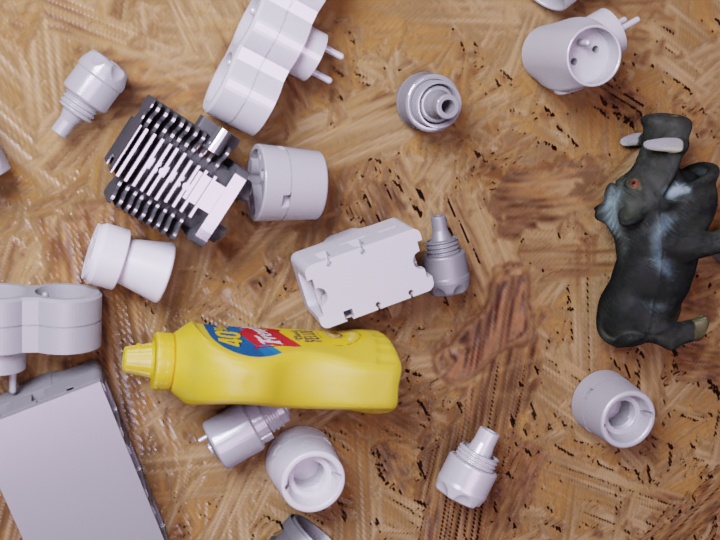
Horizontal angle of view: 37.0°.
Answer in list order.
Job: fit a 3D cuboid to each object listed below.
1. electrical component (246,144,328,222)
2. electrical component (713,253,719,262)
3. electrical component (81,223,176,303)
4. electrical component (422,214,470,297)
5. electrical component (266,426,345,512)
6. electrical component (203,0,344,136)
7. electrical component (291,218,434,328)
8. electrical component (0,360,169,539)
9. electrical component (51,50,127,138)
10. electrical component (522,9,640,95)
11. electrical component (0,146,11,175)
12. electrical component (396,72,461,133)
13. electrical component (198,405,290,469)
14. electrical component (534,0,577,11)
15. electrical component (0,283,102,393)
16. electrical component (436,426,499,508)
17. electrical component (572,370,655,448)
[{"bbox_3d":[-0.053,-0.062,0.772,0.047,0.055,0.055,1,103,-20],"label":"electrical component"},{"bbox_3d":[0.318,-0.026,0.898,0.046,0.040,0.040,-45,111,3],"label":"electrical component"},{"bbox_3d":[-0.163,-0.005,0.757,0.055,0.045,0.045,18,97,-19],"label":"electrical component"},{"bbox_3d":[0.065,-0.012,0.829,0.035,0.035,0.061,-12,103,-13],"label":"electrical component"},{"bbox_3d":[-0.041,0.154,0.829,0.055,0.047,0.055,-4,104,-16],"label":"electrical component"},{"bbox_3d":[-0.047,-0.157,0.752,0.074,0.052,0.138,25,95,-21],"label":"electrical component"},{"bbox_3d":[0.000,0.000,0.801,0.089,0.056,0.050,-20,107,-11],"label":"electrical component"},{"bbox_3d":[-0.204,0.152,0.773,0.089,0.062,0.150,-21,108,-11],"label":"electrical component"},{"bbox_3d":[-0.187,-0.117,0.730,0.035,0.035,0.061,36,93,-21],"label":"electrical component"},{"bbox_3d":[0.171,-0.168,0.800,0.079,0.077,0.044,-30,109,-8],"label":"electrical component"},{"bbox_3d":[-0.283,-0.086,0.704,0.079,0.043,0.077,-25,108,-9],"label":"electrical component"},{"bbox_3d":[0.053,-0.121,0.784,0.043,0.062,0.043,-4,104,-16],"label":"electrical component"},{"bbox_3d":[-0.082,0.117,0.812,0.078,0.040,0.040,-29,109,-8],"label":"electrical component"},{"bbox_3d":[0.151,-0.227,0.798,0.066,0.048,0.055,37,83,-21],"label":"electrical component"},{"bbox_3d":[-0.249,0.050,0.741,0.138,0.052,0.073,0,103,-16],"label":"electrical component"},{"bbox_3d":[0.092,0.158,0.872,0.043,0.043,0.062,25,93,-20],"label":"electrical component"},{"bbox_3d":[0.212,0.116,0.895,0.055,0.047,0.055,-4,104,-16],"label":"electrical component"}]
